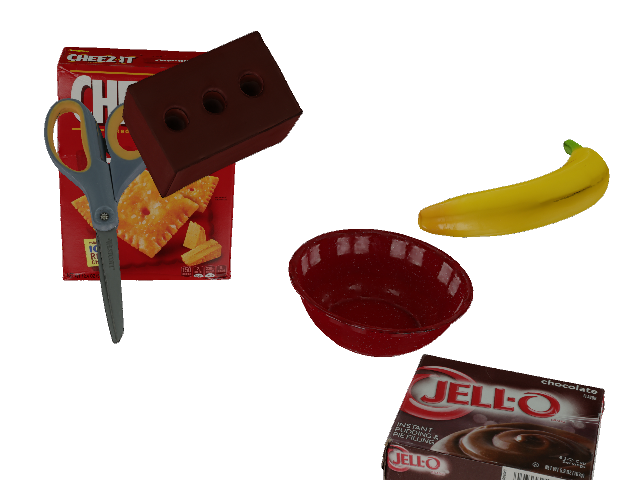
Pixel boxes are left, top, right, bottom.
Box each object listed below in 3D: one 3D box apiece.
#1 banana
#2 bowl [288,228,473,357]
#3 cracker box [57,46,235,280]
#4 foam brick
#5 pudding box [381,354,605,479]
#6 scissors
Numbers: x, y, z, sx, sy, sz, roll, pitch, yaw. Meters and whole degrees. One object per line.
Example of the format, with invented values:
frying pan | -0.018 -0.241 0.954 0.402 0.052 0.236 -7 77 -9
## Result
banana | 0.160 -0.034 0.796 0.197 0.037 0.070 -23 22 -39
bowl | 0.050 0.053 0.935 0.162 0.055 0.162 5 31 -3
cracker box | -0.162 -0.068 1.010 0.164 0.214 0.072 1 24 -8
foam brick | -0.059 -0.066 0.567 0.078 0.053 0.051 -28 -4 -17
pudding box | 0.101 0.111 0.610 0.113 0.039 0.090 11 30 14
scissors | -0.142 -0.028 0.785 0.096 0.202 0.016 -22 -23 -14
